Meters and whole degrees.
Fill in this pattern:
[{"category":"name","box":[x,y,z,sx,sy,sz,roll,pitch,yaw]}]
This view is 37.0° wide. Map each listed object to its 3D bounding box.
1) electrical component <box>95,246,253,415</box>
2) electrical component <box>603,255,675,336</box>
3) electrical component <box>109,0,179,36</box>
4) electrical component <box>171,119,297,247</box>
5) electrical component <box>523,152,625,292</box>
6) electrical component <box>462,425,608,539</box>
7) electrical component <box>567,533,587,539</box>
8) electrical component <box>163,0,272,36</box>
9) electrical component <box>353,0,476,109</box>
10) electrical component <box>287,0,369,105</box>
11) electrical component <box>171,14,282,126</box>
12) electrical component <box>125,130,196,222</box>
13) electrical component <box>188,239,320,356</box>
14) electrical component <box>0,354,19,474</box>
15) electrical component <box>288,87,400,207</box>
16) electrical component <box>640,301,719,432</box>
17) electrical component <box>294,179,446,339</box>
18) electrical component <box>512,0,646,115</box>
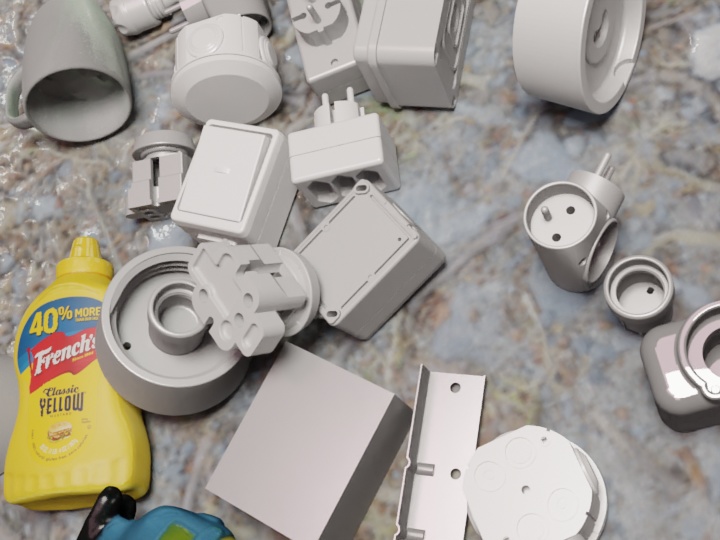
[{"category":"electrical component","box":[-0.120,0.036,0.711,0.108,0.060,0.108,5,65,-10]},{"category":"electrical component","box":[0.169,0.017,0.647,0.040,0.046,0.040,-7,68,17]},{"category":"electrical component","box":[-0.168,-0.213,0.866,0.061,0.035,0.035,-18,65,10]},{"category":"electrical component","box":[-0.088,-0.052,0.759,0.062,0.061,0.096,12,74,23]},{"category":"electrical component","box":[0.137,-0.034,0.661,0.044,0.077,0.079,24,80,27]},{"category":"electrical component","box":[0.101,0.132,0.624,0.080,0.051,0.080,-7,68,17]},{"category":"electrical component","box":[0.099,0.204,0.582,0.113,0.078,0.057,-39,60,2]},{"category":"electrical component","box":[-0.115,-0.208,0.837,0.079,0.044,0.077,-22,68,9]},{"category":"electrical component","box":[0.040,-0.177,0.752,0.057,0.078,0.113,6,72,19]},{"category":"electrical component","box":[-0.026,-0.177,0.776,0.047,0.075,0.083,-20,64,12]},{"category":"electrical component","box":[-0.098,-0.144,0.789,0.080,0.080,0.051,-14,61,14]},{"category":"electrical component","box":[-0.144,-0.070,0.796,0.066,0.048,0.055,-9,75,17]},{"category":"electrical component","box":[-0.063,0.015,0.673,0.078,0.057,0.058,52,126,26]},{"category":"electrical component","box":[-0.292,0.106,0.783,0.099,0.064,0.099,-9,72,30]},{"category":"electrical component","box":[-0.013,-0.093,0.754,0.066,0.047,0.076,-12,68,14]},{"category":"electrical component","box":[0.211,0.052,0.611,0.095,0.059,0.053,-17,65,13]},{"category":"electrical component","box":[0.000,0.000,0.711,0.096,0.061,0.061,-46,61,8]},{"category":"electrical component","box":[0.137,-0.159,0.696,0.060,0.108,0.108,15,76,31]}]
